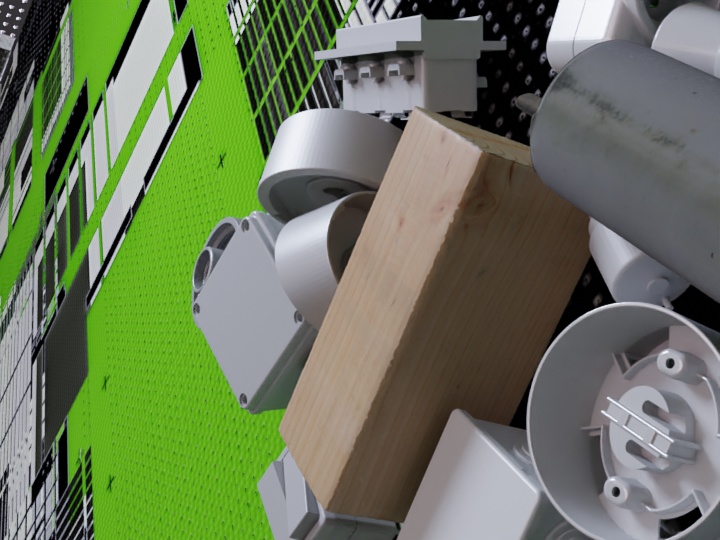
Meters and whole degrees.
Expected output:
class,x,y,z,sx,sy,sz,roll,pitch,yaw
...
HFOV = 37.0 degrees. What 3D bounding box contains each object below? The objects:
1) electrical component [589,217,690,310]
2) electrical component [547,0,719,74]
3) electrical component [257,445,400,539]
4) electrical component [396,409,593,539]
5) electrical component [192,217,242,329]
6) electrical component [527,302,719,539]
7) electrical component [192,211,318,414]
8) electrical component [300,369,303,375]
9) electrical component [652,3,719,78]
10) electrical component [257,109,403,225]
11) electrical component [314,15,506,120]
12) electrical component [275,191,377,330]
class,x,y,z,sx,sy,sz,roll,pitch,yaw
electrical component,0.128,-0.016,0.508,0.040,0.040,0.078,-55,33,33
electrical component,0.140,-0.138,0.533,0.059,0.054,0.095,21,95,63
electrical component,-0.022,0.153,0.678,0.061,0.061,0.096,-57,32,30
electrical component,0.069,0.130,0.533,0.100,0.048,0.099,43,114,60
electrical component,-0.107,0.007,0.913,0.108,0.060,0.108,-37,45,50
electrical component,0.124,0.066,0.445,0.099,0.064,0.099,-37,45,50
electrical component,-0.062,0.031,0.793,0.108,0.056,0.108,-56,52,32
electrical component,-0.015,0.065,0.741,0.061,0.035,0.035,-55,33,29
electrical component,0.167,-0.092,0.475,0.065,0.044,0.044,33,106,57
electrical component,-0.011,-0.068,0.726,0.108,0.108,0.060,-27,47,55
electrical component,0.031,-0.132,0.716,0.121,0.079,0.063,16,109,63
electrical component,0.000,0.000,0.678,0.064,0.099,0.099,-28,52,47
